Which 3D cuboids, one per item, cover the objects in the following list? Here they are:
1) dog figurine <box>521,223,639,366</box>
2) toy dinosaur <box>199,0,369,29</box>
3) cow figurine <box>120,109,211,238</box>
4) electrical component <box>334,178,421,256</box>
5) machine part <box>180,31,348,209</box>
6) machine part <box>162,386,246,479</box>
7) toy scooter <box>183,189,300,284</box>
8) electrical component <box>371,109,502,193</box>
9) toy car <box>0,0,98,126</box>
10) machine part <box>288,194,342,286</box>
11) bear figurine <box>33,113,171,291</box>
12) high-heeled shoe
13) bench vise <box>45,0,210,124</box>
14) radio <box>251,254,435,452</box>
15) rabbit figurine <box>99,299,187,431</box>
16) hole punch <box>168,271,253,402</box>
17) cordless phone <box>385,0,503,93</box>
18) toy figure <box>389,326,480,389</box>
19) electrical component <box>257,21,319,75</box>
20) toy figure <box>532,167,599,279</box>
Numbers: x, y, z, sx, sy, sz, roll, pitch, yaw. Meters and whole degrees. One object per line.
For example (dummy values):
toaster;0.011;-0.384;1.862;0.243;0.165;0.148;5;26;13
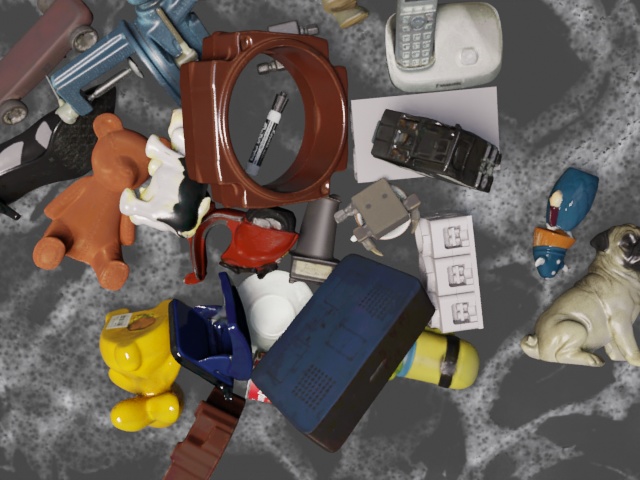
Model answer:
dog figurine;0.370;0.074;0.747;0.172;0.121;0.190;0;84;-4
toy dinosaur;0.012;-0.375;0.673;0.472;0.105;0.198;-24;88;0
cow figurine;-0.172;-0.087;0.676;0.098;0.068;0.167;18;70;2
electrical component;0.080;-0.030;0.692;0.102;0.045;0.078;-38;67;1
machine part;-0.059;-0.144;0.652;0.201;0.087;0.200;-11;107;-37
machine part;-0.164;0.285;0.725;0.056;0.179;0.179;28;97;-1
toy scooter;-0.125;0.006;0.733;0.184;0.075;0.135;14;97;1
electrical component;0.127;-0.105;0.628;0.134;0.115;0.058;24;97;40
toy car;-0.376;-0.236;0.707;0.202;0.053;0.089;-45;80;6
machine part;-0.002;-0.002;0.752;0.084;0.039;0.138;8;99;6
bear figurine;-0.273;-0.054;0.700;0.120;0.132;0.195;28;102;-31
high-heeled shoe;-0.388;-0.130;0.730;0.145;0.086;0.248;29;77;27
bench vise;-0.226;-0.230;0.638;0.241;0.223;0.129;-35;62;1
radio;0.028;0.133;0.686;0.229;0.131;0.073;-50;136;-16
rabbit figurine;-0.223;0.187;0.732;0.122;0.162;0.173;-11;116;-11
hole punch;-0.126;0.119;0.701;0.092;0.142;0.115;-34;131;6
cordless phone;0.151;-0.275;0.644;0.147;0.089;0.184;-6;140;0
toy figure;0.131;0.160;0.749;0.180;0.089;0.082;16;103;-5
electrical component;-0.044;-0.258;0.724;0.094;0.021;0.063;-14;98;0
toy figure;0.335;-0.021;0.744;0.064;0.058;0.154;20;102;3
